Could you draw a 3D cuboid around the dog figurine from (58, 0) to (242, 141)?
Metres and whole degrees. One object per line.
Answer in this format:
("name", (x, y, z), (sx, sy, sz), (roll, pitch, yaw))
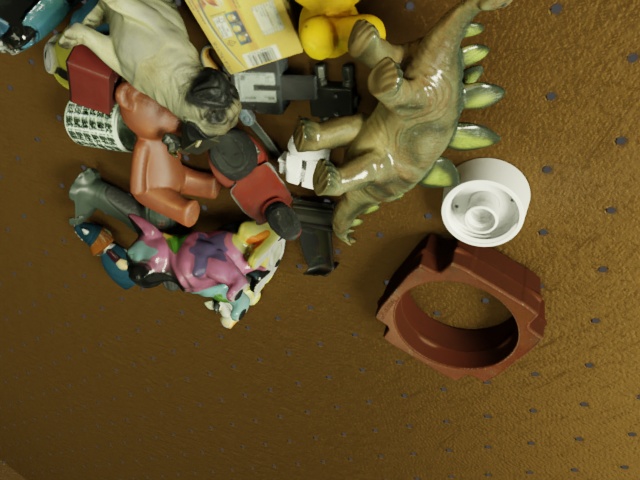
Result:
("dog figurine", (-0.168, -0.216, 0.620), (0.190, 0.172, 0.121), (38, 136, -26))

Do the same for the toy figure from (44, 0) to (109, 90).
("toy figure", (-0.301, -0.262, 0.722), (0.180, 0.082, 0.089), (-21, 119, 32))

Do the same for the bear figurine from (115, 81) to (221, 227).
("bear figurine", (-0.213, -0.136, 0.761), (0.132, 0.120, 0.195), (18, 127, 6))

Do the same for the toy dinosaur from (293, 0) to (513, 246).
("toy dinosaur", (0.079, -0.100, 0.602), (0.198, 0.105, 0.471), (-2, 156, -24))

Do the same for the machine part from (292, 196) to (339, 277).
("machine part", (-0.002, -0.002, 0.821), (0.084, 0.039, 0.138), (6, 127, 14))

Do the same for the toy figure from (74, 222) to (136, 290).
("toy figure", (-0.399, 0.024, 1.013), (0.064, 0.058, 0.154), (-25, 108, 30))

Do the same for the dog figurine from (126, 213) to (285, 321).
("dog figurine", (-0.186, 0.013, 0.828), (0.219, 0.191, 0.108), (29, 156, 10))

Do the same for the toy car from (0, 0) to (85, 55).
("toy car", (-0.373, -0.311, 0.695), (0.109, 0.161, 0.103), (32, 177, -11))

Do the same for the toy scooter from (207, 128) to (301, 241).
("toy scooter", (-0.088, -0.075, 0.763), (0.075, 0.135, 0.184), (-37, 91, 0))

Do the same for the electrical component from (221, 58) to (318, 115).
("electrical component", (-0.059, -0.199, 0.676), (0.119, 0.048, 0.074), (0, 124, 11))

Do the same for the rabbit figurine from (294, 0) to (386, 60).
("rabbit figurine", (0.017, -0.254, 0.550), (0.122, 0.162, 0.173), (-10, 154, -8))

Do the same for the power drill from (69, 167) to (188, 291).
("power drill", (-0.324, -0.023, 0.926), (0.207, 0.086, 0.231), (27, 132, 8))

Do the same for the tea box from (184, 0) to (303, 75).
("tea box", (-0.090, -0.269, 0.569), (0.098, 0.068, 0.169), (-13, 148, 11))

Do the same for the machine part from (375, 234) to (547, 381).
("machine part", (0.200, 0.098, 0.775), (0.201, 0.087, 0.201), (31, 134, 0))

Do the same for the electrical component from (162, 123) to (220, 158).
("electrical component", (-0.158, -0.143, 0.684), (0.102, 0.045, 0.078), (-9, 79, 44))

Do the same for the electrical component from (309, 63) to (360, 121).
("electrical component", (0.019, -0.177, 0.681), (0.063, 0.021, 0.093), (10, 129, 17))

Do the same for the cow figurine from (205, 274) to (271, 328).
("cow figurine", (-0.156, 0.087, 0.943), (0.098, 0.068, 0.167), (38, 129, 0))
